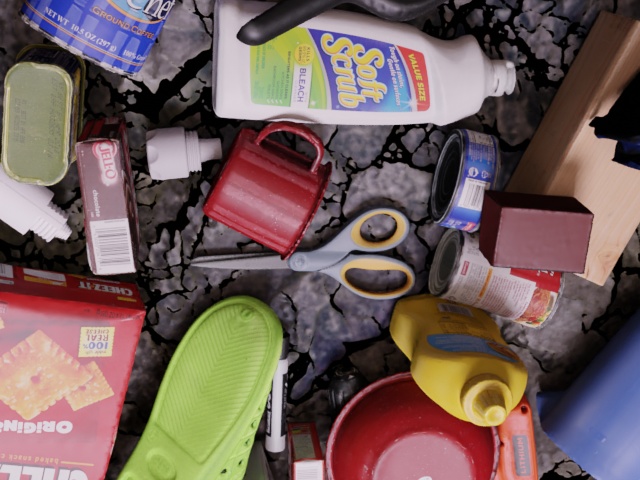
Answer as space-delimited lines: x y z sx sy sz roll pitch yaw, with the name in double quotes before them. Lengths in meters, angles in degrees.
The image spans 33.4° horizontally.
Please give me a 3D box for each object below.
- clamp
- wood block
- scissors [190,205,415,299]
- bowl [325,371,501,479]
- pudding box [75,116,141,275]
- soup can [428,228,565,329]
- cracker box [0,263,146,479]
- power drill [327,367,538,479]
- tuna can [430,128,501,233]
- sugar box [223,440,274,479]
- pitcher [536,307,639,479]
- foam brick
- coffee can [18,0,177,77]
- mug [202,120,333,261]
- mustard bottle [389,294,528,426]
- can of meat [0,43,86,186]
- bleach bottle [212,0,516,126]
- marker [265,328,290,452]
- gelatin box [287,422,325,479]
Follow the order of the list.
"clamp" 0.025 -0.232 0.848 0.209 0.036 0.164 -4 77 -19
"wood block" 0.241 -0.080 0.913 0.090 0.090 0.206 23 104 -13
"scissors" -0.006 0.001 0.947 0.201 0.016 0.096 14 104 -11
"bowl" 0.087 0.201 0.943 0.162 0.055 0.162 -1 103 -5
"pudding box" -0.172 -0.038 0.875 0.039 0.090 0.113 -4 108 -4
"soup can" 0.156 0.033 0.950 0.102 0.068 0.068 18 105 -11
"cracker box" -0.255 0.133 0.917 0.164 0.072 0.214 10 106 -21
"power drill" 0.104 0.192 1.001 0.187 0.057 0.184 -10 108 -2
"tuna can" 0.122 -0.051 0.909 0.033 0.086 0.086 12 106 -9
"sugar box" -0.044 0.286 0.992 0.048 0.093 0.176 -20 108 -1
"pitcher" 0.330 0.125 0.965 0.149 0.145 0.243 34 98 -20
"foam brick" 0.171 -0.006 0.853 0.078 0.053 0.051 5 107 -6
"coffee can" -0.152 -0.211 0.815 0.102 0.103 0.140 28 102 -15
"mug" -0.041 -0.050 0.884 0.081 0.093 0.117 26 127 -9
"mustard bottle" 0.122 0.105 0.902 0.096 0.191 0.058 12 106 -11
"can of meat" -0.221 -0.100 0.852 0.057 0.084 0.102 4 107 -9
"bleach bottle" 0.039 -0.147 0.882 0.250 0.068 0.102 0 107 -10
"marker" -0.039 0.138 0.984 0.020 0.020 0.121 1 107 -7
"gelatin box" -0.014 0.225 0.987 0.030 0.073 0.089 -2 109 -5
